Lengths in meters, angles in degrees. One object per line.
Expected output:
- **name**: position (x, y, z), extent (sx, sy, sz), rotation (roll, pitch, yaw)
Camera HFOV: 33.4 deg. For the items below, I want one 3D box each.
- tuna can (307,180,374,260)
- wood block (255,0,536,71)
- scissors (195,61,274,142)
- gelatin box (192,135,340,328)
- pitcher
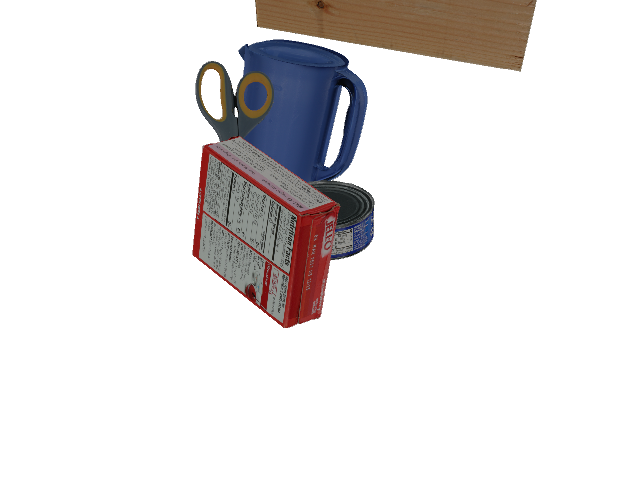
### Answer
- **tuna can**: position (0.003, -0.017, 0.904), extent (0.086, 0.034, 0.086), rotation (-2, 29, 1)
- **wood block**: position (0.060, -0.204, 0.803), extent (0.206, 0.090, 0.091), rotation (11, -31, 7)
- **scissors**: position (-0.082, -0.101, 1.166), extent (0.096, 0.202, 0.016), rotation (-15, -3, -17)
- **gelatin box**: position (-0.031, -0.005, 0.587), extent (0.030, 0.073, 0.089), rotation (-20, 41, -39)
- **pitcher**: position (-0.039, -0.129, 1.376), extent (0.144, 0.243, 0.149), rotation (2, 23, -18)
